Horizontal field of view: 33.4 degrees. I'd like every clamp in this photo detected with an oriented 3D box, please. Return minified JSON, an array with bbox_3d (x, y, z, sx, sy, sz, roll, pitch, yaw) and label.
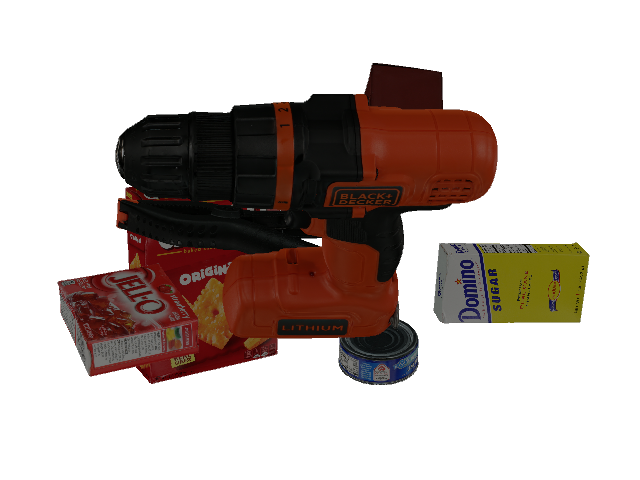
[{"bbox_3d":[-0.079,-0.009,0.941,0.210,0.036,0.164,6,13,-1],"label":"clamp"}]

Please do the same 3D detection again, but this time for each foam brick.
[{"bbox_3d":[0.056,-0.085,0.781,0.053,0.051,0.078,5,-25,-5],"label":"foam brick"}]

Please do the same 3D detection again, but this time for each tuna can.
[{"bbox_3d":[0.062,0.116,1.138,0.086,0.034,0.086,-1,28,0],"label":"tuna can"}]

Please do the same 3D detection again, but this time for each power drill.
[{"bbox_3d":[-0.013,-0.007,0.575,0.184,0.057,0.188,1,-28,-7],"label":"power drill"}]

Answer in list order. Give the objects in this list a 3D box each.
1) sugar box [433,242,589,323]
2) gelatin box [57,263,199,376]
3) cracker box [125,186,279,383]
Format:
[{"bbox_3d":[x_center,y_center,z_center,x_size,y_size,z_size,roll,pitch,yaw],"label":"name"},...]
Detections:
[{"bbox_3d":[0.229,0.052,1.289,0.176,0.093,0.048,-1,20,-9],"label":"sugar box"},{"bbox_3d":[-0.128,0.049,0.706,0.073,0.030,0.089,-10,28,-22],"label":"gelatin box"},{"bbox_3d":[-0.130,0.040,1.206,0.163,0.214,0.072,-9,23,-28],"label":"cracker box"}]
